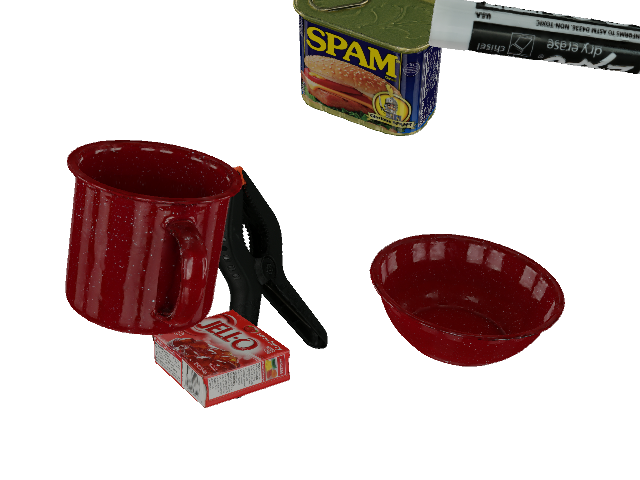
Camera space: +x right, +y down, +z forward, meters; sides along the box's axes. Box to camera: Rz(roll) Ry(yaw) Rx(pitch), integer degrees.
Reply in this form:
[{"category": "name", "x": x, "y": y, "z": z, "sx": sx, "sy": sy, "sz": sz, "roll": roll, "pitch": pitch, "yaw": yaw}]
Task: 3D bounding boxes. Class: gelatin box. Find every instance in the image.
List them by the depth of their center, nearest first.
[{"category": "gelatin box", "x": -0.076, "y": 0.087, "z": 0.808, "sx": 0.073, "sy": 0.030, "sz": 0.089, "roll": -14, "pitch": 25, "yaw": -30}]

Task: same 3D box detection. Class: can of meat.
[{"category": "can of meat", "x": 0.033, "y": -0.126, "z": 0.731, "sx": 0.102, "sy": 0.057, "sz": 0.084, "roll": 23, "pitch": -36, "yaw": 19}]

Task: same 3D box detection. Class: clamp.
[{"category": "clamp", "x": -0.056, "y": 0.033, "z": 1.029, "sx": 0.036, "sy": 0.210, "sz": 0.164, "roll": -11, "pitch": 0, "yaw": 32}]

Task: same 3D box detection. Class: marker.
[{"category": "marker", "x": 0.102, "y": -0.074, "z": 0.400, "sx": 0.121, "sy": 0.020, "sz": 0.020, "roll": 9, "pitch": 1, "yaw": 5}]

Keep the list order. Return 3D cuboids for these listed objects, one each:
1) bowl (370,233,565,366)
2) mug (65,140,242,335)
[{"category": "bowl", "x": 0.118, "y": 0.057, "z": 0.891, "sx": 0.162, "sy": 0.055, "sz": 0.162, "roll": 5, "pitch": 29, "yaw": -3}, {"category": "mug", "x": -0.088, "y": 0.003, "z": 0.571, "sx": 0.093, "sy": 0.081, "sz": 0.117, "roll": -3, "pitch": 25, "yaw": -32}]
